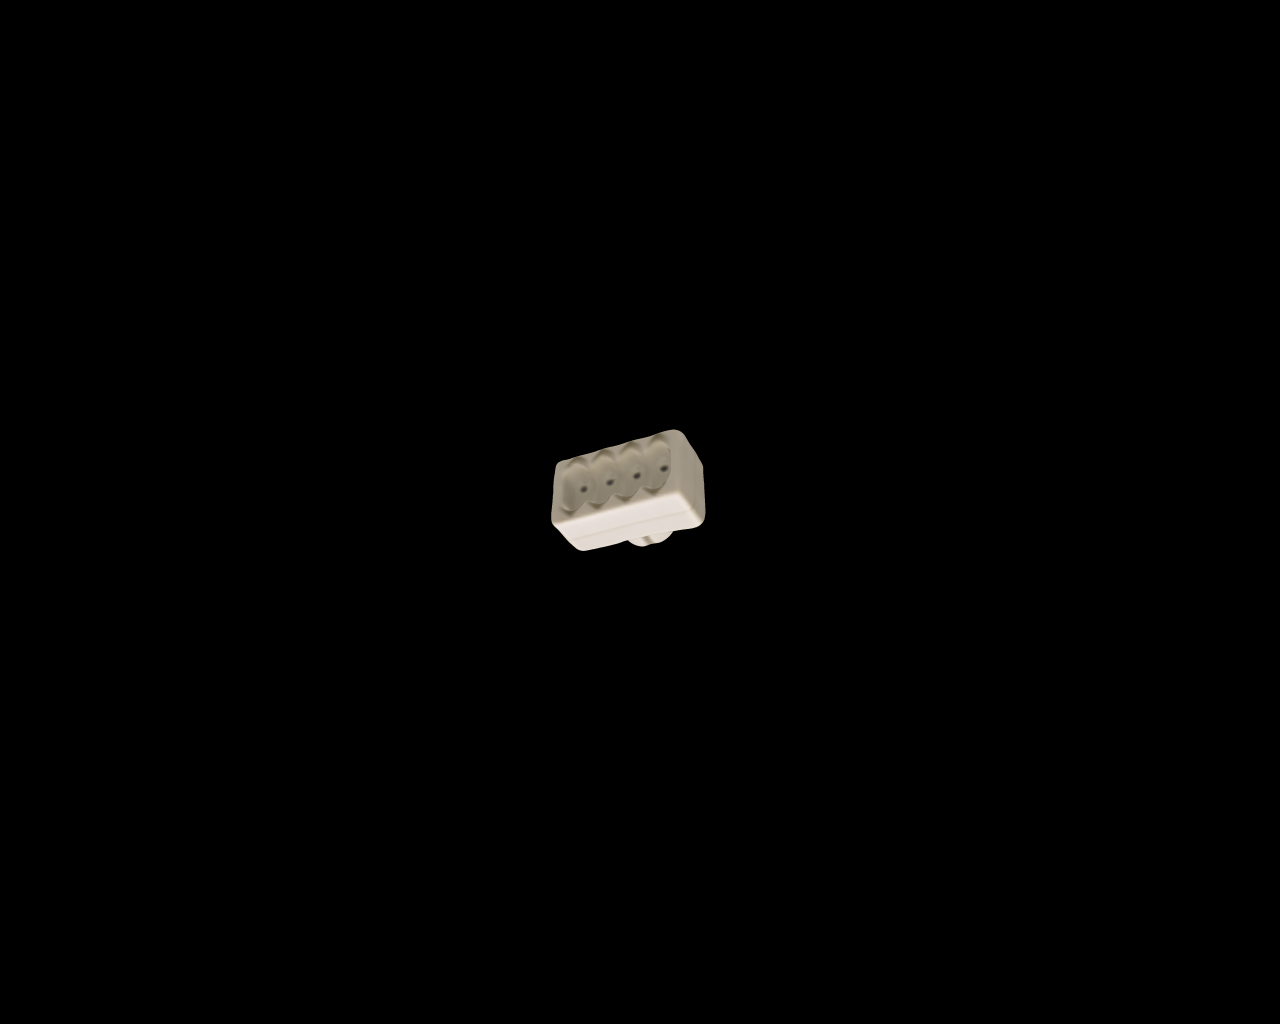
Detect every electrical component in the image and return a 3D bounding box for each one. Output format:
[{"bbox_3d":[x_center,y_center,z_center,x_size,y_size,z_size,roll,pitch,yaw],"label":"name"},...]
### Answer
[{"bbox_3d":[0.001,-0.003,0.650,0.083,0.047,0.075,-14,-36,20],"label":"electrical component"}]
